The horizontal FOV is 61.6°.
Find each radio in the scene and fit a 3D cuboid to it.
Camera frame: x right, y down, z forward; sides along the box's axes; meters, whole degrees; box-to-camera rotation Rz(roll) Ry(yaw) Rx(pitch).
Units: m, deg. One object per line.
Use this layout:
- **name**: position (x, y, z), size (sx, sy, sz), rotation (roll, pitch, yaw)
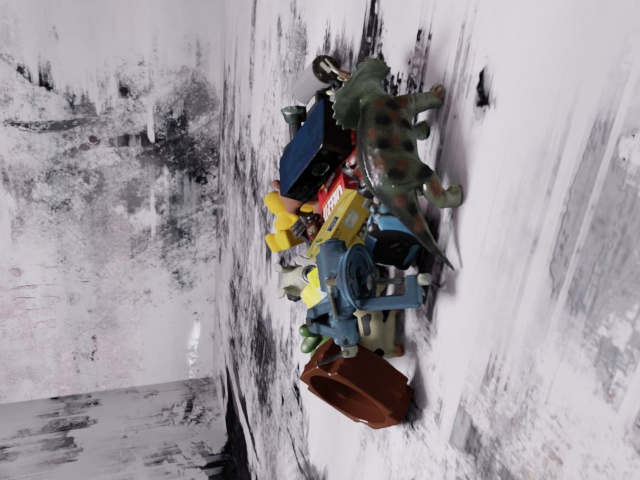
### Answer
- **radio**: position (-0.015, -0.191, 1.201), size (0.229, 0.073, 0.131), rotation (-47, 38, 49)

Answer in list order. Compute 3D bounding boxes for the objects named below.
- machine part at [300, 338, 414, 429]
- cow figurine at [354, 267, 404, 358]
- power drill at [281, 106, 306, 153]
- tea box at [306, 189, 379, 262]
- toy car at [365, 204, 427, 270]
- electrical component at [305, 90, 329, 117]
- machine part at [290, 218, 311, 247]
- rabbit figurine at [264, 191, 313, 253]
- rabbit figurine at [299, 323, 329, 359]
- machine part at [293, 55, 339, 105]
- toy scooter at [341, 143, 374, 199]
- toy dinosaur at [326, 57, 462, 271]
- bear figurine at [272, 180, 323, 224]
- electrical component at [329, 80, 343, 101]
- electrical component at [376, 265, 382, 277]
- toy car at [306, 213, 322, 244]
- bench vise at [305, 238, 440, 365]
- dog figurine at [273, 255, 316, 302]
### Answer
- **machine part**: position (0.073, 0.289, 1.086), size (0.087, 0.201, 0.201), rotation (-58, 2, -29)
- **cow figurine**: position (0.100, 0.147, 1.088), size (0.086, 0.127, 0.194), rotation (-163, 69, -66)
- **power drill**: position (-0.065, -0.258, 1.515), size (0.232, 0.086, 0.207), rotation (64, -153, -77)
- **tea box**: position (0.058, -0.011, 1.123), size (0.169, 0.098, 0.068), rotation (-58, 22, -4)
- **toy car**: position (0.142, -0.019, 1.012), size (0.161, 0.109, 0.103), rotation (96, -174, -54)
- **electrical component**: position (0.005, -0.304, 1.394), size (0.115, 0.058, 0.134), rotation (157, 109, -72)
- **machine part**: position (-0.029, 0.001, 1.468), size (0.138, 0.039, 0.084), rotation (48, -163, -42)
- **rabbit figurine**: position (-0.090, -0.066, 1.548), size (0.173, 0.162, 0.122), rotation (64, 160, 0)
- **rabbit figurine**: position (0.030, 0.244, 1.301), size (0.170, 0.159, 0.121), rotation (-96, 3, -59)
- **machine part**: position (-0.012, -0.414, 1.400), size (0.243, 0.079, 0.079), rotation (169, 98, -69)
- **toy scooter**: position (0.108, -0.171, 1.098), size (0.135, 0.075, 0.184), rotation (-63, 20, 19)
- **toy dinosaur**: position (0.120, -0.145, 0.901), size (0.131, 0.192, 0.405), rotation (126, 139, -63)
- **bear figurine**: position (-0.051, -0.102, 1.396), size (0.196, 0.120, 0.131), rotation (-35, -38, -66)
- **electrical component**: position (0.060, -0.318, 1.257), size (0.119, 0.048, 0.074), rotation (-111, 26, -45)
- **electrical component**: position (0.100, 0.084, 1.150), size (0.045, 0.078, 0.102), rotation (20, 101, 59)
- **toy car**: position (-0.003, -0.004, 1.371), size (0.202, 0.053, 0.089), rotation (57, -164, -77)
- **bench vise**: position (0.083, 0.101, 0.951), size (0.241, 0.128, 0.223), rotation (-8, 80, 30)
- **dog figurine**: position (-0.035, 0.118, 1.542), size (0.190, 0.173, 0.121), rotation (35, -123, -70)
